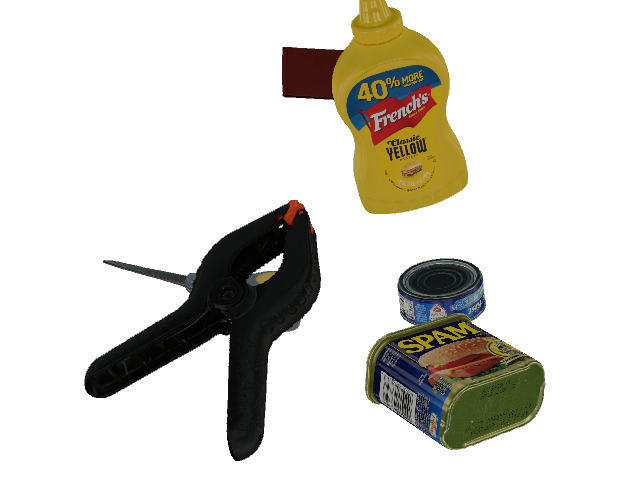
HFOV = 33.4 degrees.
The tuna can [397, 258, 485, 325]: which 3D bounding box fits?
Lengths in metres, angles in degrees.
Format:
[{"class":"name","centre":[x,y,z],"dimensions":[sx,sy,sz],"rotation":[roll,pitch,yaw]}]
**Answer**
[{"class":"tuna can","centre":[0.119,0.051,1.056],"dimensions":[0.086,0.034,0.086],"rotation":[-8,26,4]}]

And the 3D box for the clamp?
[{"class":"clamp","centre":[-0.045,0.050,0.631],"dimensions":[0.120,0.171,0.039],"rotation":[29,-24,28]}]

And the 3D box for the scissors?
[{"class":"scissors","centre":[-0.087,0.034,0.926],"dimensions":[0.202,0.016,0.096],"rotation":[21,30,35]}]

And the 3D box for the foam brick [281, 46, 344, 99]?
[{"class":"foam brick","centre":[0.000,-0.172,1.100],"dimensions":[0.078,0.051,0.053],"rotation":[2,11,-6]}]

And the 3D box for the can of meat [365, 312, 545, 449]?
[{"class":"can of meat","centre":[0.097,0.100,0.764],"dimensions":[0.101,0.057,0.084],"rotation":[-13,27,-34]}]

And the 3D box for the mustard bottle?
[{"class":"mustard bottle","centre":[0.061,-0.116,0.883],"dimensions":[0.096,0.191,0.058],"rotation":[-14,35,3]}]
